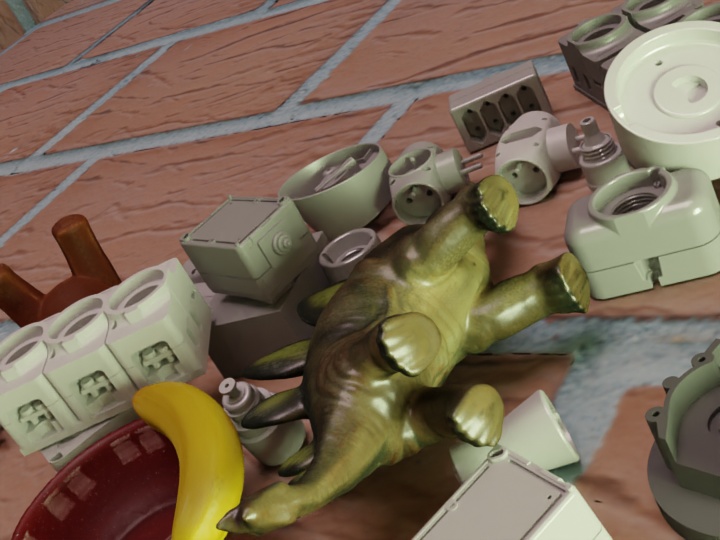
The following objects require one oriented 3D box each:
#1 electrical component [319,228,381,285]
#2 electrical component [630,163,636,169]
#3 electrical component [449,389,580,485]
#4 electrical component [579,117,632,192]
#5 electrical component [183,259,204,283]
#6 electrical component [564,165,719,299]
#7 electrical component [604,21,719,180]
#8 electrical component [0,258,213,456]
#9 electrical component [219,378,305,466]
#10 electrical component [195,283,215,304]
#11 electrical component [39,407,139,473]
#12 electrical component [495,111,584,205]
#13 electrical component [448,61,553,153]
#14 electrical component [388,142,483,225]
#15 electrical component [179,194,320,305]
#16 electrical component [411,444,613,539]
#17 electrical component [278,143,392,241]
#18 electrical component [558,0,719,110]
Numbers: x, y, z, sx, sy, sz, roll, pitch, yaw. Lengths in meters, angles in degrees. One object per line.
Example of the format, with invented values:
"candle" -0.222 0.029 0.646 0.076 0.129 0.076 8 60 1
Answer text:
"electrical component" 0.000 0.000 0.846 0.055 0.047 0.055 -23 28 13
"electrical component" 0.242 -0.096 0.779 0.083 0.047 0.075 -28 40 3
"electrical component" 0.083 0.101 0.600 0.065 0.044 0.044 -30 27 9
"electrical component" 0.180 -0.086 0.804 0.035 0.061 0.035 -23 27 12
"electrical component" -0.112 -0.008 0.970 0.077 0.044 0.079 -14 30 27
"electrical component" 0.185 -0.027 0.700 0.095 0.059 0.053 -15 30 26
"electrical component" 0.223 -0.108 0.726 0.108 0.060 0.108 -10 54 14
"electrical component" -0.190 0.058 0.783 0.150 0.061 0.089 -25 27 9
"electrical component" -0.068 0.098 0.717 0.040 0.078 0.040 -19 44 19
"electrical component" -0.136 0.033 0.925 0.081 0.043 0.043 -7 35 37
"electrical component" -0.179 0.118 0.805 0.113 0.057 0.078 -39 28 -18
"electrical component" 0.154 -0.095 0.865 0.079 0.043 0.077 -13 31 30
"electrical component" 0.128 -0.158 0.994 0.083 0.047 0.075 -22 27 15
"electrical component" 0.069 -0.081 0.921 0.079 0.044 0.077 -20 28 19
"electrical component" -0.078 -0.015 0.814 0.096 0.061 0.061 6 43 48
"electrical component" 0.068 0.146 0.522 0.096 0.061 0.062 -44 29 -14
"electrical component" -0.016 -0.075 0.965 0.099 0.064 0.099 -34 24 17
"electrical component" 0.251 -0.179 0.897 0.105 0.060 0.186 -29 27 1
